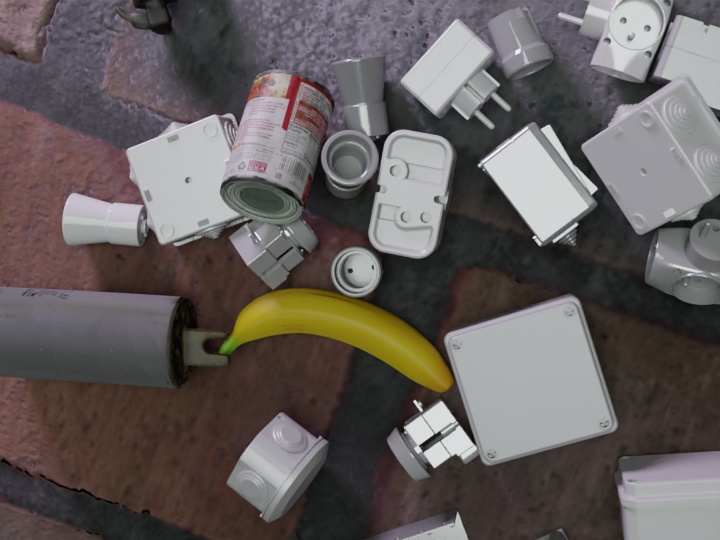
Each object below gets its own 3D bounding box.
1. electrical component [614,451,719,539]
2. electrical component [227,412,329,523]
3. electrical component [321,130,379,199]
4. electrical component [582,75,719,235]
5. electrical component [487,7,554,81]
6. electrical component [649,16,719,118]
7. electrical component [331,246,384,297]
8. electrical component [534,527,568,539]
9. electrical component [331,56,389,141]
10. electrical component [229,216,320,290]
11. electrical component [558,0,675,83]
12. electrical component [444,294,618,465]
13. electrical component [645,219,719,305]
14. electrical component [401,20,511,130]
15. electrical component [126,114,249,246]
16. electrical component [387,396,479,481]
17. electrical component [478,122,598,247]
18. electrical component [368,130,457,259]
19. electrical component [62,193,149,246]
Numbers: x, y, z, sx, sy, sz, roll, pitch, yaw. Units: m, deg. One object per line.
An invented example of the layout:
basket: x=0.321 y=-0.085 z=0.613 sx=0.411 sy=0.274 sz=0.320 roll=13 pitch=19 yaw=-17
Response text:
electrical component: x=0.256 y=0.177 z=0.824 sx=0.113 sy=0.078 sz=0.057 roll=-5 pitch=96 yaw=9
electrical component: x=-0.066 y=0.160 z=0.873 sx=0.051 sy=0.080 sz=0.080 roll=36 pitch=99 yaw=10
electrical component: x=-0.010 y=-0.080 z=0.852 sx=0.044 sy=0.065 sz=0.044 roll=1 pitch=80 yaw=-4
electrical component: x=0.224 y=-0.082 z=0.800 sx=0.048 sy=0.100 sz=0.099 roll=-32 pitch=89 yaw=-31
electrical component: x=0.124 y=-0.177 z=0.839 sx=0.040 sy=0.040 sz=0.046 roll=-23 pitch=85 yaw=10
electrical component: x=0.270 y=-0.148 z=0.811 sx=0.089 sy=0.050 sz=0.055 roll=20 pitch=97 yaw=7
electrical component: x=0.000 y=0.000 z=0.867 sx=0.040 sy=0.046 sz=0.040 roll=1 pitch=94 yaw=9
electrical component: x=0.159 y=0.318 z=0.858 sx=0.105 sy=0.060 sz=0.186 roll=-29 pitch=89 yaw=10
electrical component: x=0.003 y=-0.135 z=0.860 sx=0.044 sy=0.044 sz=0.065 roll=-7 pitch=98 yaw=9
electrical component: x=-0.067 y=-0.022 z=0.872 sx=0.055 sy=0.066 sz=0.048 roll=-39 pitch=52 yaw=2
electrical component: x=0.193 y=-0.192 z=0.823 sx=0.079 sy=0.044 sz=0.077 roll=20 pitch=97 yaw=7
electrical component: x=0.134 y=0.085 z=0.847 sx=0.109 sy=0.056 sz=0.108 roll=-17 pitch=91 yaw=10
electrical component: x=0.262 y=-0.012 z=0.811 sx=0.077 sy=0.079 sz=0.044 roll=12 pitch=60 yaw=8
electrical component: x=0.083 y=-0.144 z=0.843 sx=0.077 sy=0.047 sz=0.065 roll=43 pitch=99 yaw=4
electrical component: x=-0.134 y=-0.073 z=0.881 sx=0.100 sy=0.048 sz=0.099 roll=-20 pitch=92 yaw=9
electrical component: x=0.056 y=0.137 z=0.869 sx=0.055 sy=0.048 sz=0.066 roll=-36 pitch=88 yaw=2
electrical component: x=0.144 y=-0.063 z=0.832 sx=0.061 sy=0.062 sz=0.096 roll=-38 pitch=88 yaw=10
electrical component: x=0.043 y=-0.060 z=0.849 sx=0.054 sy=0.059 sz=0.095 roll=11 pitch=96 yaw=8
electrical component: x=-0.210 y=-0.039 z=0.900 sx=0.065 sy=0.044 sz=0.044 roll=5 pitch=95 yaw=4
